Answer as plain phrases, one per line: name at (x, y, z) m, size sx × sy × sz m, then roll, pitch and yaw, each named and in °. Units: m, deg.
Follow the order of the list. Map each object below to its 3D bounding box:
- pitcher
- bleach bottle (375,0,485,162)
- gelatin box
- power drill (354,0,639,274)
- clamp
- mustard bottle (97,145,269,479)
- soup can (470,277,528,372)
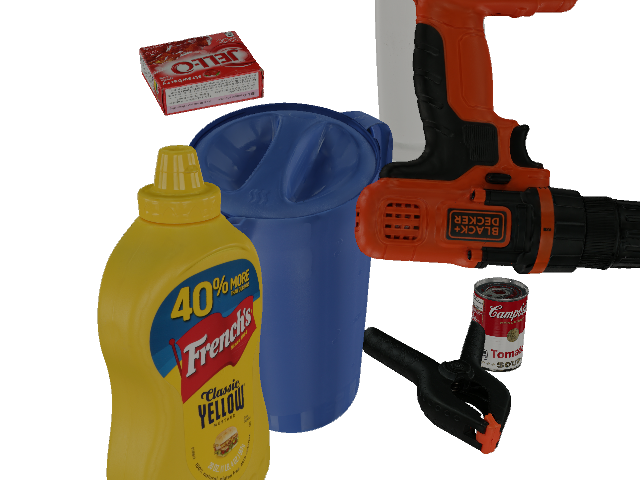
pitcher at (-0.016, 0.024, 0.801) m, size 0.149 × 0.243 × 0.145 m, roll -3°, pitch 42°, yaw -1°
bleach bottle at (0.075, -0.187, 0.776) m, size 0.068 × 0.251 × 0.102 m, roll 15°, pitch 37°, yaw 35°
gelatin box at (-0.100, -0.142, 0.899) m, size 0.089 × 0.030 × 0.073 m, roll -14°, pitch 41°, yaw -17°
power drill at (0.115, -0.074, 0.623) m, size 0.184 × 0.187 × 0.057 m, roll 3°, pitch -1°, yaw -5°
clamp at (0.122, 0.119, 0.930) m, size 0.120 × 0.039 × 0.172 m, roll -13°, pitch 35°, yaw -22°
mustard bottle at (-0.069, 0.047, 0.545) m, size 0.058 × 0.192 × 0.096 m, roll 12°, pitch 21°, yaw 38°
soup can at (0.225, 0.106, 1.350) m, size 0.068 × 0.102 × 0.068 m, roll 1°, pitch 21°, yaw 0°
